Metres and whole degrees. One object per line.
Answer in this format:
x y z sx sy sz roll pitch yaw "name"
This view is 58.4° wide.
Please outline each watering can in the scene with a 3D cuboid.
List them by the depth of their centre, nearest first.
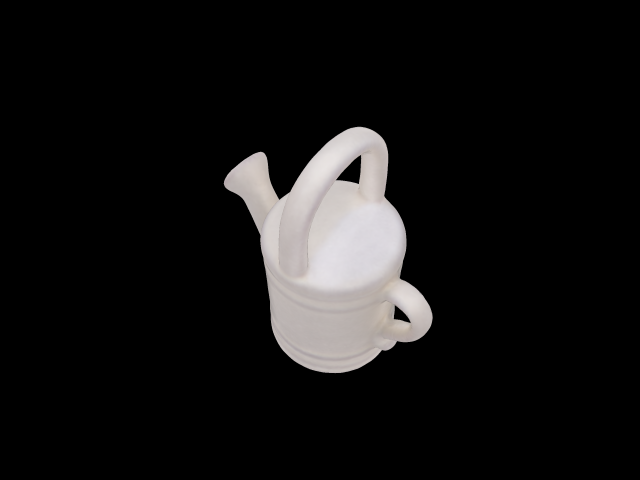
0.002 0.003 0.399 0.172 0.194 0.101 17 54 13 "watering can"
